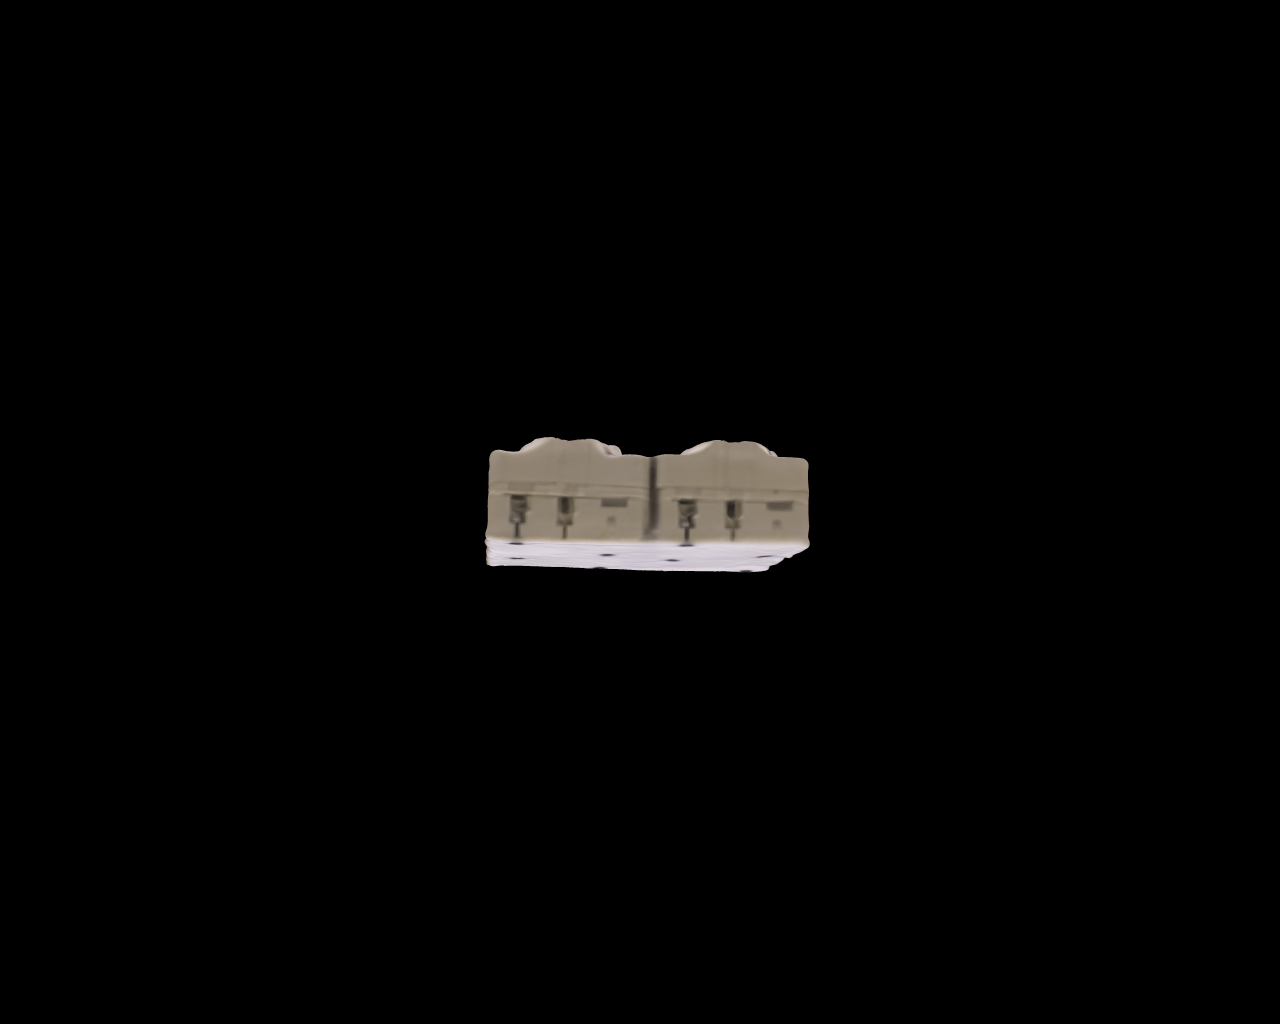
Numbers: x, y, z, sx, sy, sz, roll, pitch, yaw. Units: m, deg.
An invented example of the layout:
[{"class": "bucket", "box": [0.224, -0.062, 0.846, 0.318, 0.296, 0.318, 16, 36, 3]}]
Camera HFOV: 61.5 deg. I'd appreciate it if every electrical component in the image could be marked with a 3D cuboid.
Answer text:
[{"class": "electrical component", "box": [0.001, -0.003, 0.650, 0.186, 0.060, 0.105, 1, -11, -7]}]
